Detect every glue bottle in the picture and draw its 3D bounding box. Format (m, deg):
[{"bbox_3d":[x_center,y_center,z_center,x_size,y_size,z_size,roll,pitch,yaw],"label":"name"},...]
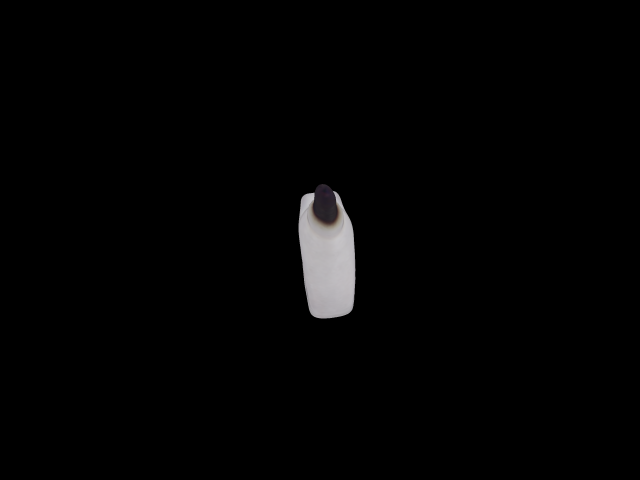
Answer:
[{"bbox_3d":[0.004,0.001,0.400,0.037,0.173,0.078,-10,70,-3],"label":"glue bottle"}]
